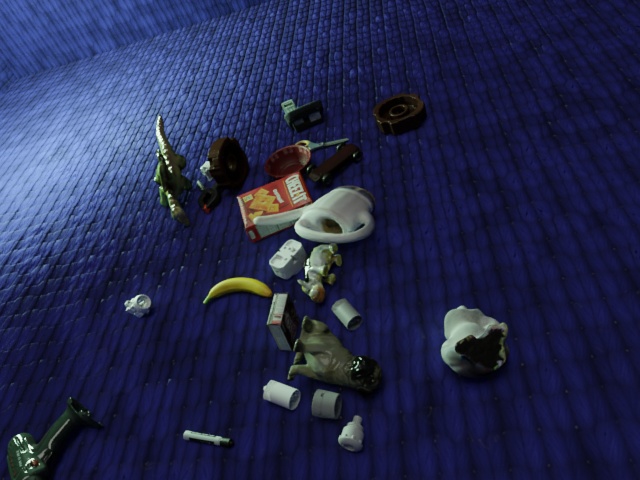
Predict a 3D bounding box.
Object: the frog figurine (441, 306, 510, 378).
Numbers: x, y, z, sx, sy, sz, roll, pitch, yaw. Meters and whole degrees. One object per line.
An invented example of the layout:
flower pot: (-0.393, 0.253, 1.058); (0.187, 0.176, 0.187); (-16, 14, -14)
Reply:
frog figurine: (0.305, 0.205, 1.051); (0.138, 0.122, 0.160); (-39, 8, -5)

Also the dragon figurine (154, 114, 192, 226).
dragon figurine: (-0.496, -0.239, 1.691); (0.122, 0.410, 0.242); (-15, 0, -13)

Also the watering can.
watering can: (0.004, -0.071, 1.402); (0.349, 0.102, 0.228); (12, 36, 32)
